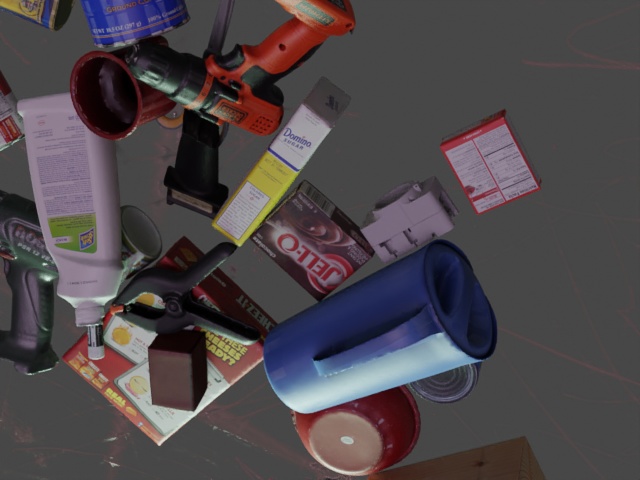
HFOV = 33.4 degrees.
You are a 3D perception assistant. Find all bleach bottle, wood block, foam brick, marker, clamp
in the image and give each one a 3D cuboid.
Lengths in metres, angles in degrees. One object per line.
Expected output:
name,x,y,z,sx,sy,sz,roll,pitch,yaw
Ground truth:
bleach bottle,-0.268,-0.031,1.164,0.103,0.068,0.251,-5,88,18
wood block,0.158,0.314,1.259,0.206,0.090,0.090,-20,109,23
foam brick,-0.159,0.146,1.204,0.051,0.053,0.078,5,114,12
marker,-0.260,0.077,1.225,0.020,0.020,0.121,4,105,14
clamp,-0.151,0.056,1.169,0.171,0.039,0.120,2,108,14

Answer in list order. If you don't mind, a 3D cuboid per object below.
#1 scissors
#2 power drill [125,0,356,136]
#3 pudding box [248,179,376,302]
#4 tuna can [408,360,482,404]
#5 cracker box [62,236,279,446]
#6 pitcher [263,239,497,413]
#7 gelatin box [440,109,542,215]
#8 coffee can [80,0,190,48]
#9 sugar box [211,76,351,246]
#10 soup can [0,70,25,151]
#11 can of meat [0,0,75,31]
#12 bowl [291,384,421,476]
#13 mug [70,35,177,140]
scissors,-0.133,-0.190,1.133,0.096,0.016,0.202,10,118,13
power drill,-0.072,-0.193,1.046,0.184,0.057,0.188,20,132,-39
pudding box,-0.008,0.001,1.180,0.113,0.039,0.090,44,119,-8
tuna can,0.139,0.143,1.212,0.086,0.033,0.086,6,117,13
cracker box,-0.176,0.122,1.269,0.164,0.072,0.214,44,118,-8
pitcher,0.053,0.105,1.144,0.243,0.145,0.149,-27,136,31
gelatin box,0.176,-0.079,1.096,0.073,0.030,0.089,-24,107,23
coffee can,-0.197,-0.275,1.061,0.103,0.102,0.140,-7,114,18
sugar box,-0.040,-0.082,1.118,0.048,0.093,0.176,39,119,-6
soup can,-0.374,-0.152,1.190,0.069,0.068,0.102,-18,110,23
can of meat,-0.299,-0.279,1.114,0.084,0.057,0.102,22,120,2
bowl,0.037,0.224,1.269,0.162,0.055,0.162,6,117,12
mug,-0.194,-0.168,1.110,0.093,0.081,0.117,42,125,9
